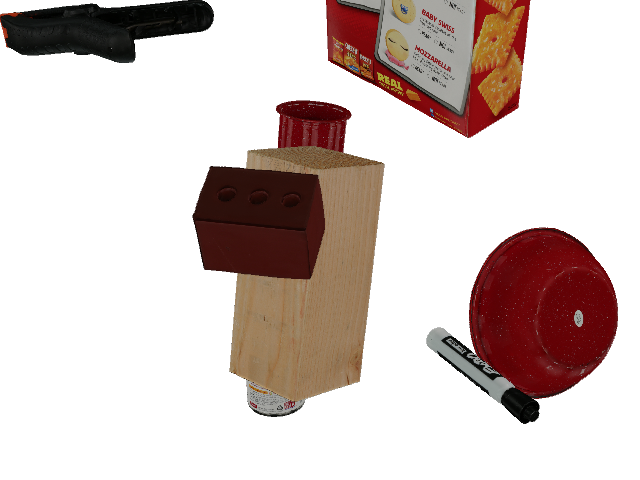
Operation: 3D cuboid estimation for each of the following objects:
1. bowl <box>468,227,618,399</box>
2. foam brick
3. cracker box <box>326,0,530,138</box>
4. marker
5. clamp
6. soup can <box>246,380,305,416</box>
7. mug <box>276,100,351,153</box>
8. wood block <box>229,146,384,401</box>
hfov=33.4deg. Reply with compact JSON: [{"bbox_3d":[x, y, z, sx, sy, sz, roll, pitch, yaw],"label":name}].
[{"bbox_3d":[0.218,0.069,0.979,0.161,0.162,0.055,0,1,-25],"label":"bowl"},{"bbox_3d":[-0.040,-0.012,0.719,0.078,0.053,0.051,5,-44,9],"label":"foam brick"},{"bbox_3d":[0.081,-0.209,0.815,0.072,0.214,0.164,-31,49,-29],"label":"cracker box"},{"bbox_3d":[0.120,0.100,0.794,0.020,0.020,0.121,0,23,-32],"label":"marker"},{"bbox_3d":[-0.171,-0.166,0.829,0.172,0.039,0.120,13,23,33],"label":"clamp"},{"bbox_3d":[-0.051,0.137,1.193,0.068,0.102,0.068,-1,25,0],"label":"soup can"},{"bbox_3d":[-0.006,-0.125,1.331,0.093,0.081,0.117,15,24,23],"label":"mug"},{"bbox_3d":[-0.014,0.025,0.958,0.090,0.206,0.090,18,19,40],"label":"wood block"}]
